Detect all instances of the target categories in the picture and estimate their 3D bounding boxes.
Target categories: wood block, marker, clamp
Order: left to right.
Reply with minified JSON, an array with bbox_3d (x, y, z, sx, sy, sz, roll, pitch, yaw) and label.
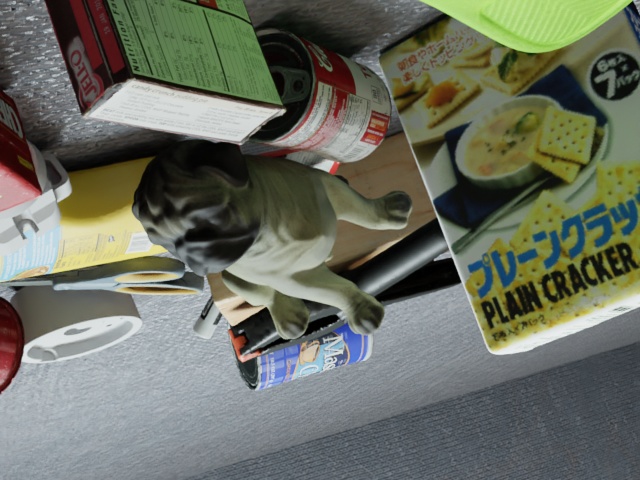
[{"bbox_3d":[-0.079,0.035,0.966,0.121,0.020,0.020,-60,152,11],"label":"marker"},{"bbox_3d":[0.004,-0.009,0.891,0.206,0.090,0.091,-19,163,-1],"label":"wood block"},{"bbox_3d":[0.027,0.041,0.851,0.210,0.036,0.164,-21,163,-5],"label":"clamp"}]

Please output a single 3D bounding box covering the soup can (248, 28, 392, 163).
[{"bbox_3d":[-0.007,-0.086,0.660,0.069,0.068,0.102,-27,163,27],"label":"soup can"}]

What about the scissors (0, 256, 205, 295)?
[{"bbox_3d":[-0.188,0.027,0.819,0.201,0.016,0.096,3,164,-12],"label":"scissors"}]

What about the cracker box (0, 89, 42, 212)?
[{"bbox_3d":[-0.272,-0.034,0.521,0.214,0.072,0.164,-21,165,3],"label":"cracker box"}]

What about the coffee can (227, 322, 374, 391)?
[{"bbox_3d":[-0.023,0.105,1.216,0.140,0.103,0.103,-13,163,-20],"label":"coffee can"}]

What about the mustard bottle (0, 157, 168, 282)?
[{"bbox_3d":[-0.187,-0.009,0.724,0.191,0.058,0.096,-12,161,-25],"label":"mustard bottle"}]

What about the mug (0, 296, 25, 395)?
[{"bbox_3d":[-0.307,0.079,0.851,0.117,0.093,0.081,14,173,27],"label":"mug"}]

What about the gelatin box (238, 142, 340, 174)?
[{"bbox_3d":[-0.027,-0.064,0.781,0.089,0.030,0.073,-14,164,-15],"label":"gelatin box"}]

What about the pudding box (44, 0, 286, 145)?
[{"bbox_3d":[-0.074,-0.097,0.504,0.039,0.090,0.113,-30,161,32],"label":"pudding box"}]
